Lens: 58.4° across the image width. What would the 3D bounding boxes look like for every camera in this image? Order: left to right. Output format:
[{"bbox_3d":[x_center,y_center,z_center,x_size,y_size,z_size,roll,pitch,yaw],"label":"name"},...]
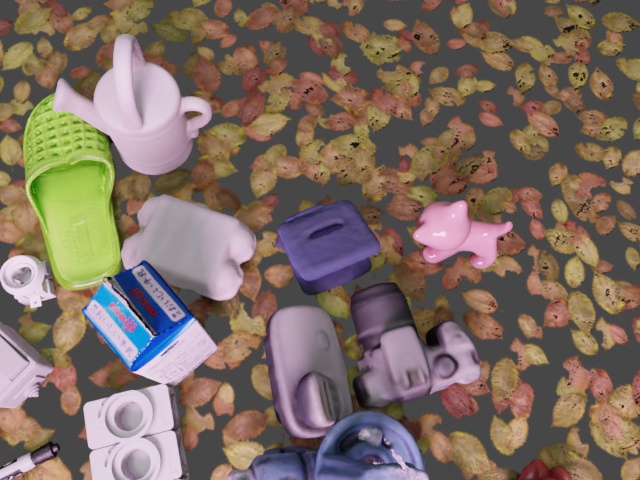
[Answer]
[{"bbox_3d":[0.099,0.115,0.667,0.143,0.101,0.137,-15,74,-9],"label":"camera"}]

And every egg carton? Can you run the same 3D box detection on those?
[{"bbox_3d":[-0.157,0.008,0.697,0.150,0.069,0.107,18,71,1],"label":"egg carton"}]

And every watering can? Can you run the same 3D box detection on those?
[{"bbox_3d":[-0.222,-0.160,0.681,0.173,0.194,0.101,-21,74,-11],"label":"watering can"}]

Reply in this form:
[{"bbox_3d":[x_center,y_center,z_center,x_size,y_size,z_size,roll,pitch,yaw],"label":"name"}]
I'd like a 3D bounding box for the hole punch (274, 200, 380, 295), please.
[{"bbox_3d":[0.006,0.003,0.701,0.109,0.091,0.101,-22,75,-11],"label":"hole punch"}]

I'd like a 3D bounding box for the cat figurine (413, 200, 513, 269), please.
[{"bbox_3d":[0.172,-0.013,0.706,0.128,0.118,0.067,3,72,-3],"label":"cat figurine"}]

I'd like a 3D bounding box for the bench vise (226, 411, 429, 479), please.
[{"bbox_3d":[0.019,0.243,0.556,0.207,0.220,0.121,-20,74,-11],"label":"bench vise"}]

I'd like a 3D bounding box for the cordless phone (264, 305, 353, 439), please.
[{"bbox_3d":[-0.010,0.134,0.607,0.094,0.185,0.147,-13,73,-8],"label":"cordless phone"}]

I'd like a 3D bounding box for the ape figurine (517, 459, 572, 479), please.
[{"bbox_3d":[0.248,0.283,0.629,0.078,0.092,0.076,2,72,-4],"label":"ape figurine"}]
